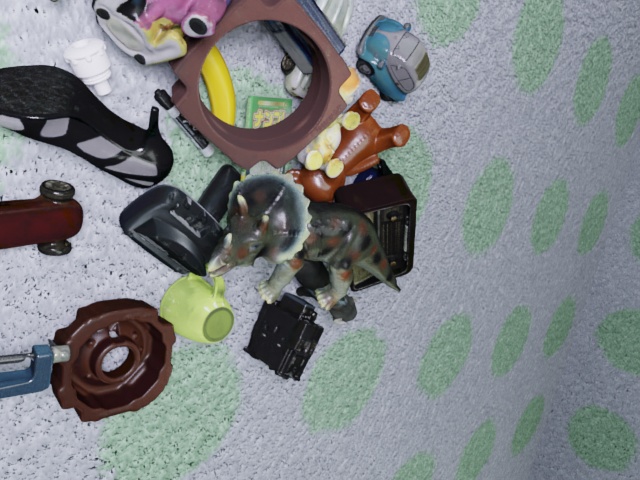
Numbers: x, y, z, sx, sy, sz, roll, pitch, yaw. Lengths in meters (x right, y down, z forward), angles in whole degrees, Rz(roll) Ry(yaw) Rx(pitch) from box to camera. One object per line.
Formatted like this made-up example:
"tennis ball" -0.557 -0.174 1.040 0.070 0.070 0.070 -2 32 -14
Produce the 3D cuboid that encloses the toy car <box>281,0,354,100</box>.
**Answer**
"toy car" -0.001 -0.322 0.853 0.073 0.056 0.201 17 94 -48

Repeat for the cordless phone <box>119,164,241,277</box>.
"cordless phone" -0.183 -0.053 0.778 0.146 0.089 0.184 49 59 -45

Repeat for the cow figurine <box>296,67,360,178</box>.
"cow figurine" 0.010 -0.191 0.846 0.068 0.098 0.167 10 107 -30

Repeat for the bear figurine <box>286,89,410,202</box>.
"bear figurine" 0.041 -0.144 0.927 0.120 0.132 0.196 46 66 -14

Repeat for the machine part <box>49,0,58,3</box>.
"machine part" -0.232 -0.363 0.582 0.243 0.079 0.079 -58 137 -9

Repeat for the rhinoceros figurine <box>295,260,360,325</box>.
"rhinoceros figurine" 0.006 0.081 0.992 0.073 0.112 0.190 -52 128 -20

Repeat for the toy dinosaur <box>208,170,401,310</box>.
"toy dinosaur" 0.005 0.002 0.809 0.405 0.131 0.192 3 136 -35

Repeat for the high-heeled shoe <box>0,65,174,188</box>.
"high-heeled shoe" -0.300 -0.122 0.646 0.249 0.086 0.145 4 146 -24

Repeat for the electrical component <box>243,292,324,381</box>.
"electrical component" -0.061 0.164 0.953 0.058 0.115 0.134 26 87 -52

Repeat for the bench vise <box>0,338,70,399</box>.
"bench vise" -0.408 0.161 0.591 0.240 0.129 0.223 -1 105 -38

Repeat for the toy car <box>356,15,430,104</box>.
"toy car" 0.144 -0.318 0.972 0.109 0.103 0.161 -55 135 -12

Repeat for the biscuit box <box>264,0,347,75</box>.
"biscuit box" -0.051 -0.331 0.753 0.063 0.059 0.202 -47 119 -10

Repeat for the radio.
"radio" 0.102 -0.010 0.972 0.131 0.073 0.229 -16 143 -6

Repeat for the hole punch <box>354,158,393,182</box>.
"hole punch" 0.111 -0.080 1.063 0.142 0.092 0.116 42 44 -44

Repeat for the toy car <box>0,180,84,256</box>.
"toy car" -0.369 -0.017 0.604 0.202 0.053 0.089 -14 127 -46

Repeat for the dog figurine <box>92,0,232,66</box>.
"dog figurine" -0.146 -0.323 0.622 0.108 0.192 0.219 44 53 -35

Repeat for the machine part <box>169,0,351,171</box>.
"machine part" -0.079 -0.211 0.709 0.201 0.087 0.200 -42 127 9

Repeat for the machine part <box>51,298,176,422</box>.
"machine part" -0.292 0.166 0.761 0.179 0.056 0.179 -19 118 -39
